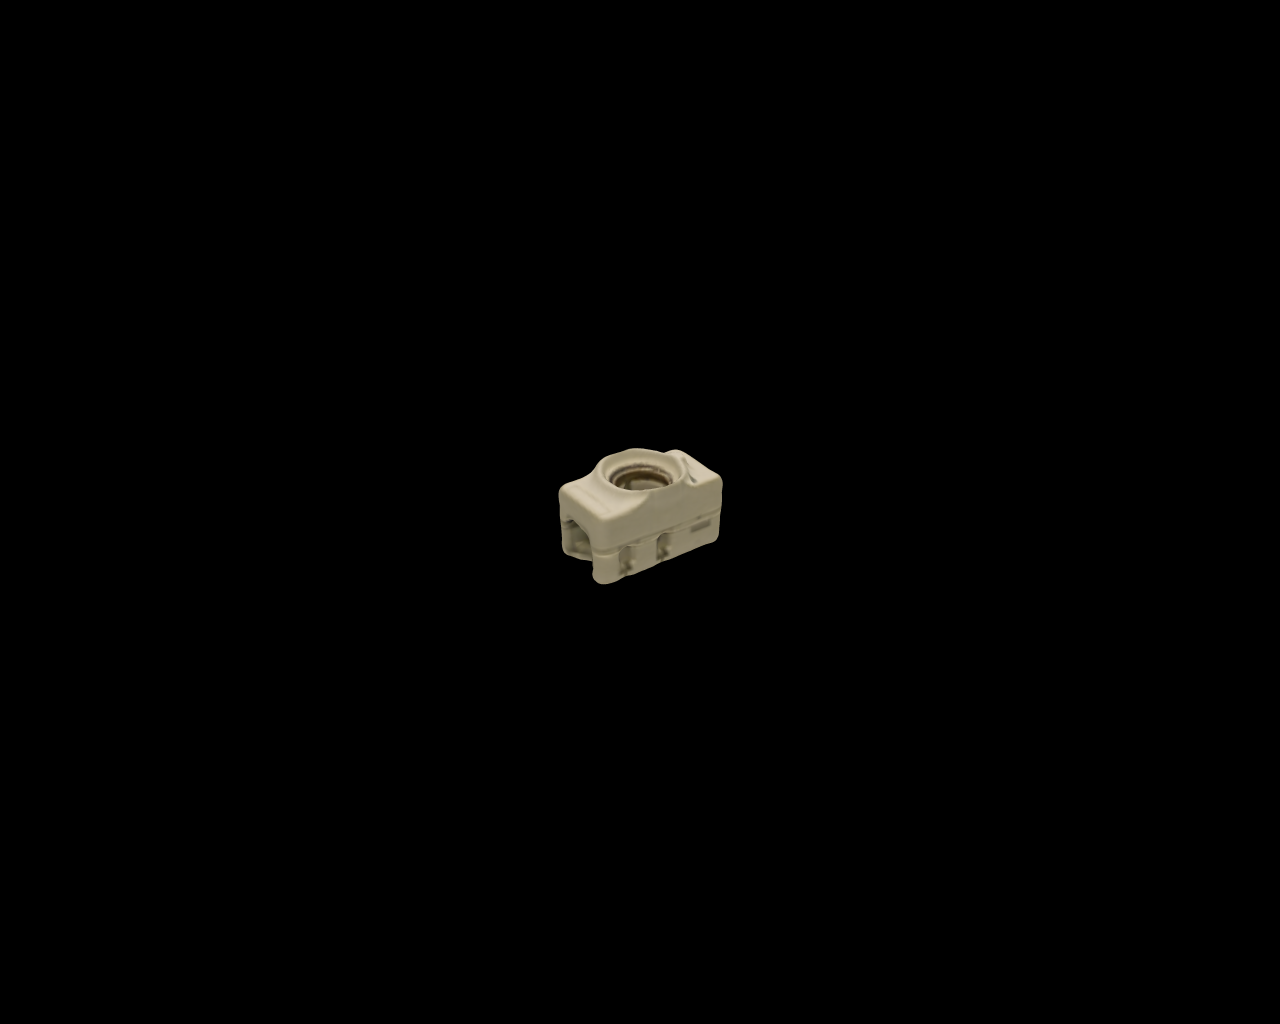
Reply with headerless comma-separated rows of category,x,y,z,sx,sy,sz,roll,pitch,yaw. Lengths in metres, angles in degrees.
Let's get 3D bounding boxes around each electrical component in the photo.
electrical component,0.001,-0.003,0.650,0.090,0.055,0.050,-20,36,-29
